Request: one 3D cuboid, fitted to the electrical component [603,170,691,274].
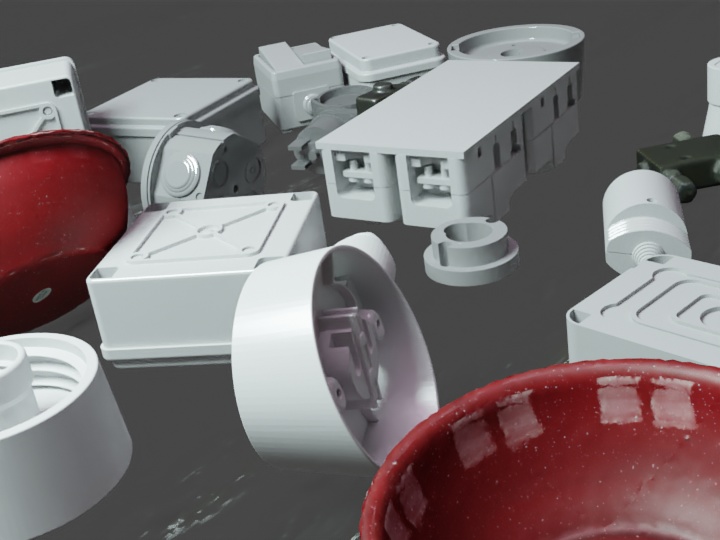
[{"bbox_3d":[0.155,-0.020,0.585,0.043,0.043,0.081,-3,25,13],"label":"electrical component"}]

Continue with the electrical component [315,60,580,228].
[{"bbox_3d":[0.068,-0.088,0.737,0.105,0.060,0.186,8,30,31],"label":"electrical component"}]

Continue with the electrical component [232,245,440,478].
[{"bbox_3d":[-0.010,0.039,0.453,0.064,0.099,0.099,-6,24,21],"label":"electrical component"}]

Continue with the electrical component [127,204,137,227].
[{"bbox_3d":[-0.204,-0.031,0.728,0.099,0.064,0.099,-20,18,7],"label":"electrical component"}]

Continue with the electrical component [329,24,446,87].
[{"bbox_3d":[0.023,-0.172,0.938,0.078,0.057,0.113,-15,25,-13],"label":"electrical component"}]

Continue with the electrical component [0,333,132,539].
[{"bbox_3d":[-0.162,0.067,0.480,0.108,0.060,0.108,-7,24,3],"label":"electrical component"}]

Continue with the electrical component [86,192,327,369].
[{"bbox_3d":[-0.079,0.003,0.596,0.109,0.056,0.108,-3,25,11],"label":"electrical component"}]

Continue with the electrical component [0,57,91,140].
[{"bbox_3d":[-0.253,-0.090,0.791,0.109,0.108,0.056,-13,28,-9],"label":"electrical component"}]

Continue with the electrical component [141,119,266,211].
[{"bbox_3d":[-0.102,-0.057,0.706,0.051,0.080,0.080,11,31,26],"label":"electrical component"}]

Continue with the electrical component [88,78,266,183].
[{"bbox_3d":[-0.149,-0.113,0.866,0.109,0.056,0.109,5,28,28],"label":"electrical component"}]

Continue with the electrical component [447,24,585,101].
[{"bbox_3d":[0.126,-0.153,0.860,0.108,0.060,0.108,-7,25,3],"label":"electrical component"}]

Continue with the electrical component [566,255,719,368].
[{"bbox_3d":[0.148,0.043,0.436,0.078,0.057,0.113,-28,31,-36],"label":"electrical component"}]

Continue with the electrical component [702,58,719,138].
[{"bbox_3d":[0.252,-0.111,0.723,0.044,0.065,0.044,-7,25,3],"label":"electrical component"}]

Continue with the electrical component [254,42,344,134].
[{"bbox_3d":[-0.051,-0.162,0.935,0.062,0.061,0.096,-14,25,-12],"label":"electrical component"}]

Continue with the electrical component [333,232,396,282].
[{"bbox_3d":[0.000,0.000,0.596,0.040,0.040,0.078,-4,25,10],"label":"electrical component"}]
